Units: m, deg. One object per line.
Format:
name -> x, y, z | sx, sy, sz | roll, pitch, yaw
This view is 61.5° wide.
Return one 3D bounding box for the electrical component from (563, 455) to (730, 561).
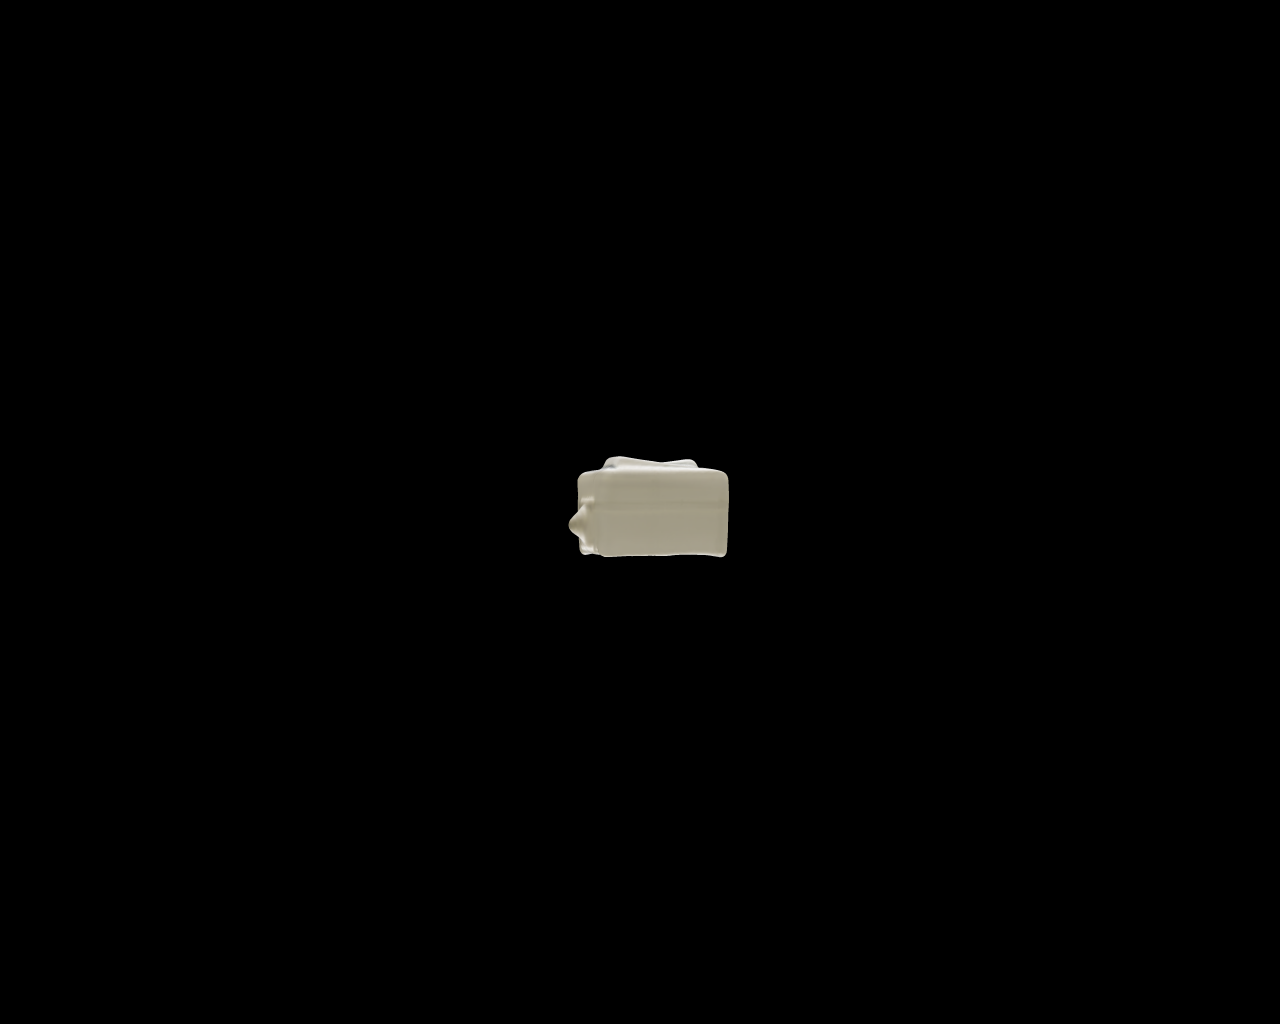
electrical component -> 0.001, -0.003, 0.650 | 0.096, 0.061, 0.061 | 0, 0, -17
